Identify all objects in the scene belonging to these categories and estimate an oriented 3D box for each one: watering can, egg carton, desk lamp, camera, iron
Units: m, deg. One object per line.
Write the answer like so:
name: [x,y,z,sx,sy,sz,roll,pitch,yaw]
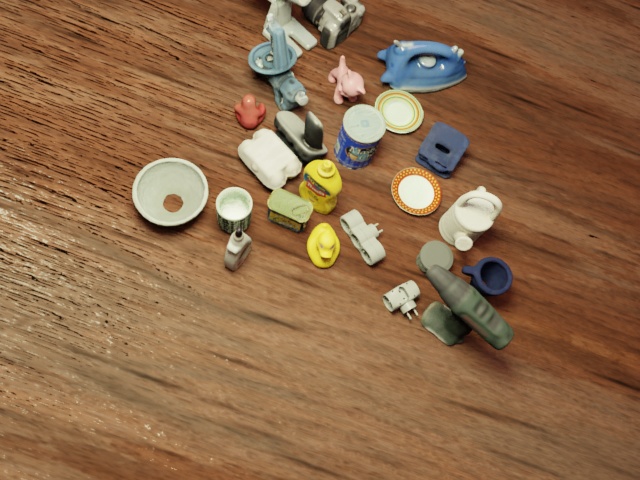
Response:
watering can: [0.357,-0.053,1.341,0.101,0.194,0.173,5,69,-7]
egg carton: [-0.123,-0.195,1.383,0.107,0.069,0.150,-41,81,-20]
desk lamp: [-0.092,-0.611,1.462,0.203,0.213,0.118,44,70,8]
camera: [0.030,-0.616,1.545,0.136,0.100,0.143,42,69,7]
iron: [0.289,-0.477,1.513,0.258,0.141,0.118,-2,70,-10]

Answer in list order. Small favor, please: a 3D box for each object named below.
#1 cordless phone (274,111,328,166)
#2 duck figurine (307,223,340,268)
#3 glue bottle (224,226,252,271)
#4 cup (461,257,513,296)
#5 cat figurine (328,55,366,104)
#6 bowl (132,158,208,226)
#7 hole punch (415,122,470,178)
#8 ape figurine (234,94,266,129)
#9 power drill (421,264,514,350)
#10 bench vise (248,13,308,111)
cordless phone: [-0.041,-0.272,1.362,0.094,0.185,0.147,-41,80,-20]
duck figurine: [0.012,0.005,1.322,0.077,0.086,0.104,3,70,-8]
glue bottle: [-0.178,0.009,1.244,0.037,0.173,0.078,28,68,2]
cup: [0.378,0.093,1.344,0.118,0.095,0.092,13,69,-4]
cat figurine: [0.071,-0.411,1.467,0.067,0.117,0.128,-12,72,-13]
bowl: [-0.338,-0.099,1.311,0.167,0.074,0.167,3,70,-8]
hole punch: [0.311,-0.228,1.452,0.108,0.091,0.101,31,68,3]
ape figurine: [-0.173,-0.324,1.410,0.078,0.092,0.076,14,68,-3]
power drill: [0.298,0.158,1.246,0.229,0.208,0.076,37,69,6]
bench vise: [-0.086,-0.435,1.396,0.207,0.219,0.122,37,69,6]
